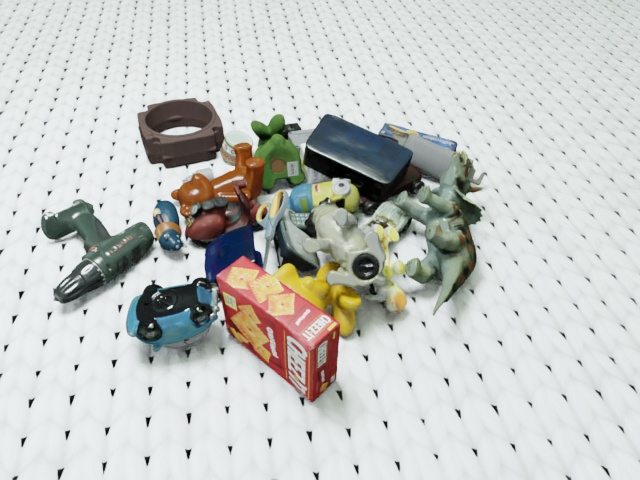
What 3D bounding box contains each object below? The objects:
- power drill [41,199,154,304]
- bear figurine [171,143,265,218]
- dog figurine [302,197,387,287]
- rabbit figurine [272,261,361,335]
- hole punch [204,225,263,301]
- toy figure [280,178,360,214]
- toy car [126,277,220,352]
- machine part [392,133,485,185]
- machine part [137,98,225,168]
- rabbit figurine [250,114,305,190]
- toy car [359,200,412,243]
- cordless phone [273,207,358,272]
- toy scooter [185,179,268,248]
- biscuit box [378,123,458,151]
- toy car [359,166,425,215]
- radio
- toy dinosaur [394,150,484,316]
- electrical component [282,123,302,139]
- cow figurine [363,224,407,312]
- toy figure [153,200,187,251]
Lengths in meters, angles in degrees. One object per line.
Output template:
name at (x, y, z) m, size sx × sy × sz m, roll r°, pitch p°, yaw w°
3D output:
power drill at (-0.470, 0.010, 1.075) m, size 0.208 × 0.085 × 0.232 m, roll 29°, pitch 48°, yaw 30°
bear figurine at (-0.232, -0.131, 1.206) m, size 0.196 × 0.131 × 0.120 m, roll -11°, pitch 39°, yaw -22°
dog figurine at (0.051, 0.004, 1.008) m, size 0.121 × 0.172 × 0.190 m, roll -34°, pitch 8°, yaw 8°
rabbit figurine at (0.003, 0.097, 0.985) m, size 0.163 × 0.121 × 0.173 m, roll 29°, pitch 40°, yaw 26°
hole punch at (-0.171, 0.040, 1.057) m, size 0.116 × 0.092 × 0.142 m, roll -9°, pitch 48°, yaw -7°
toy figure at (-0.002, -0.087, 1.196) m, size 0.180 × 0.089 × 0.082 m, roll -13°, pitch 57°, yaw 12°
toy car at (-0.246, 0.135, 0.937) m, size 0.162 × 0.102 × 0.109 m, roll -14°, pitch 43°, yaw -2°
machine part at (0.282, -0.193, 1.316) m, size 0.243 × 0.079 × 0.079 m, roll 26°, pitch 47°, yaw 7°
machine part at (-0.358, -0.282, 1.386) m, size 0.201 × 0.087 × 0.202 m, roll -14°, pitch 47°, yaw -18°
rabbit figurine at (-0.121, -0.219, 1.304) m, size 0.121 × 0.158 × 0.170 m, roll -18°, pitch 31°, yaw -8°
toy car at (0.134, -0.024, 1.161) m, size 0.074 × 0.056 × 0.202 m, roll 27°, pitch 49°, yaw 24°
cordless phone at (-0.002, -0.003, 1.117) m, size 0.184 × 0.088 × 0.147 m, roll -3°, pitch 43°, yaw -13°
toy scooter at (-0.198, -0.062, 1.127) m, size 0.184 × 0.135 × 0.075 m, roll -17°, pitch 49°, yaw -18°
biscuit box at (0.250, -0.242, 1.393) m, size 0.203 × 0.062 × 0.059 m, roll 17°, pitch 47°, yaw 15°
toy car at (0.153, -0.122, 1.267) m, size 0.202 × 0.053 × 0.089 m, roll -26°, pitch 66°, yaw -21°
radio at (0.083, -0.188, 1.231) m, size 0.230 × 0.073 × 0.131 m, roll 26°, pitch 58°, yaw 12°
toy dinosaur at (0.264, 0.001, 1.098) m, size 0.192 × 0.131 × 0.405 m, roll 20°, pitch 53°, yaw -24°
electrical component at (-0.092, -0.280, 1.412) m, size 0.102 × 0.078 × 0.045 m, roll -16°, pitch 66°, yaw -19°
cow figurine at (0.111, 0.060, 1.036) m, size 0.068 × 0.098 × 0.167 m, roll -1°, pitch 77°, yaw -42°
toy figure at (-0.319, -0.023, 1.133) m, size 0.064 × 0.057 × 0.155 m, roll 8°, pitch 36°, yaw -27°
